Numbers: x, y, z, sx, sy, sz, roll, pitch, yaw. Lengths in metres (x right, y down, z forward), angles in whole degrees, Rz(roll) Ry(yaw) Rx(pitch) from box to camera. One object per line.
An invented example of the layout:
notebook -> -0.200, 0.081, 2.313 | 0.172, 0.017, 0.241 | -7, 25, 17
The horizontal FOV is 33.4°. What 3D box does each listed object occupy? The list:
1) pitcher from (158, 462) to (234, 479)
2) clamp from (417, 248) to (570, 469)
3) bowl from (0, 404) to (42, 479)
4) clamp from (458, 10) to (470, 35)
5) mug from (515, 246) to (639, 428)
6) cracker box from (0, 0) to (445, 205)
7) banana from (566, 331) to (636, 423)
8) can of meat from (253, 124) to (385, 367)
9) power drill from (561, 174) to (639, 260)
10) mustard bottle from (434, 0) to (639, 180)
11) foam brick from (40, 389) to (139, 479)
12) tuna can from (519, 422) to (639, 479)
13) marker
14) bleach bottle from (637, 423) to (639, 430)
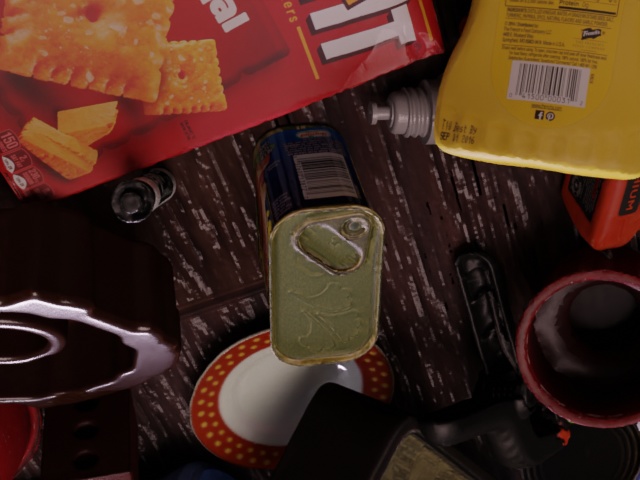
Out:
pitcher -> -0.154, 0.240, 0.698 | 0.243, 0.145, 0.149 | -34, 137, 13
clamp -> 0.110, 0.100, 0.655 | 0.039, 0.120, 0.171 | 2, 143, 40
bowl -> -0.248, 0.128, 0.631 | 0.162, 0.055, 0.162 | -5, 128, -7
clamp -> 0.171, -0.130, 0.510 | 0.210, 0.036, 0.164 | -3, 97, 6
mug -> 0.176, 0.054, 0.620 | 0.117, 0.081, 0.093 | 17, 109, 12
cracker box -> -0.069, -0.122, 0.463 | 0.214, 0.072, 0.164 | -20, 129, 3
banana -> 0.228, 0.050, 0.685 | 0.198, 0.037, 0.069 | -33, 144, 16
can of meat -> -0.004, 0.001, 0.564 | 0.057, 0.084, 0.102 | -5, 128, -8
power drill -> 0.239, -0.059, 0.585 | 0.187, 0.057, 0.184 | 0, 124, -11
mustard bottle -> 0.111, -0.126, 0.469 | 0.096, 0.058, 0.191 | 9, 94, 15
foam brick -> -0.137, 0.130, 0.641 | 0.053, 0.078, 0.051 | -7, 130, -7
tuna can -> 0.181, 0.154, 0.721 | 0.086, 0.086, 0.033 | -30, 128, 12
marker -> -0.083, -0.023, 0.511 | 0.020, 0.121, 0.020 | 0, 97, -3
bleach bottle -> 0.263, 0.166, 0.764 | 0.102, 0.068, 0.251 | 6, 124, -17
